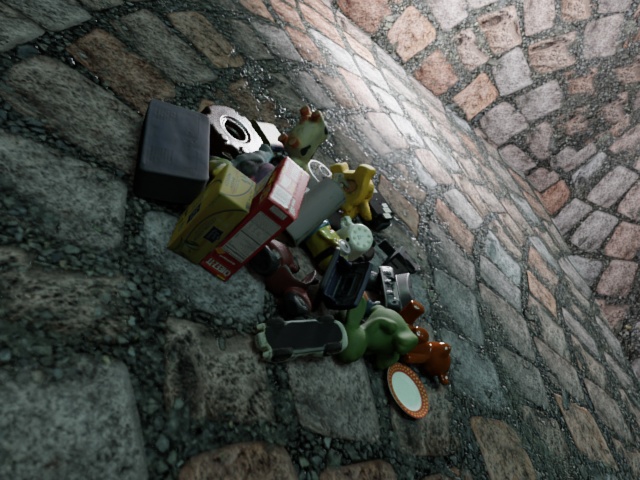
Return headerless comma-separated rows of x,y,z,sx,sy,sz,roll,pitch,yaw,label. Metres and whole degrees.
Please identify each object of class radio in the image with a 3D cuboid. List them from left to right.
-0.293,-0.176,1.075,0.131,0.073,0.230,12,45,-22,radio

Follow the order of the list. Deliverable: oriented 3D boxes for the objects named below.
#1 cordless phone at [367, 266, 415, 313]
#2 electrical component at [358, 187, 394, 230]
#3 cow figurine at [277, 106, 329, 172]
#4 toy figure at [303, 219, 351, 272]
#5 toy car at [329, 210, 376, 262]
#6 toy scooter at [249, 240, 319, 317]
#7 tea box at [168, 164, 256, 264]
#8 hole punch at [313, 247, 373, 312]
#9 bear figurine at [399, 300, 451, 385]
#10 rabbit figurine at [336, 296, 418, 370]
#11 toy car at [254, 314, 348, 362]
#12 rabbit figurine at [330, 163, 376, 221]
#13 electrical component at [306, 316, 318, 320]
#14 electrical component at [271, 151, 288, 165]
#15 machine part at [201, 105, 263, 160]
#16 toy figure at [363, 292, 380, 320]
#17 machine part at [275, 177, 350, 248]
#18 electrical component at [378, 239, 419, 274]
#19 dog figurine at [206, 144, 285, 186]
0.135,0.120,1.328,0.184,0.088,0.147,21,40,-21,cordless phone
0.158,-0.093,1.601,0.115,0.058,0.134,-6,60,-52,electrical component
-0.048,-0.233,1.397,0.086,0.195,0.127,25,-15,43,cow figurine
-0.001,-0.004,1.275,0.180,0.089,0.082,47,27,14,toy figure
0.061,-0.018,1.396,0.202,0.053,0.089,42,52,-8,toy car
-0.063,0.068,1.118,0.184,0.075,0.135,55,31,6,toy scooter
-0.198,-0.046,0.981,0.068,0.169,0.098,36,31,-23,tea box
0.047,0.090,1.138,0.092,0.115,0.142,21,69,-1,hole punch
0.253,0.250,1.267,0.196,0.132,0.120,30,36,-19,bear figurine
0.100,0.198,1.142,0.170,0.121,0.159,-8,67,-38,rabbit figurine
-0.034,0.187,1.019,0.201,0.056,0.073,2,59,-35,toy car
0.108,-0.132,1.475,0.173,0.122,0.162,-16,102,-70,rabbit figurine
-0.008,0.187,1.101,0.094,0.021,0.063,-21,71,-52,electrical component
-0.101,-0.167,1.318,0.078,0.102,0.045,27,0,-18,electrical component
-0.218,-0.253,1.305,0.179,0.056,0.179,33,32,-24,machine part
0.075,0.129,1.237,0.154,0.064,0.058,41,8,-13,toy figure
-0.024,-0.063,1.207,0.243,0.079,0.079,-43,91,-21,machine part
0.207,0.054,1.479,0.119,0.075,0.048,49,30,-6,electrical component
-0.159,-0.126,1.179,0.192,0.108,0.219,36,32,16,dog figurine
